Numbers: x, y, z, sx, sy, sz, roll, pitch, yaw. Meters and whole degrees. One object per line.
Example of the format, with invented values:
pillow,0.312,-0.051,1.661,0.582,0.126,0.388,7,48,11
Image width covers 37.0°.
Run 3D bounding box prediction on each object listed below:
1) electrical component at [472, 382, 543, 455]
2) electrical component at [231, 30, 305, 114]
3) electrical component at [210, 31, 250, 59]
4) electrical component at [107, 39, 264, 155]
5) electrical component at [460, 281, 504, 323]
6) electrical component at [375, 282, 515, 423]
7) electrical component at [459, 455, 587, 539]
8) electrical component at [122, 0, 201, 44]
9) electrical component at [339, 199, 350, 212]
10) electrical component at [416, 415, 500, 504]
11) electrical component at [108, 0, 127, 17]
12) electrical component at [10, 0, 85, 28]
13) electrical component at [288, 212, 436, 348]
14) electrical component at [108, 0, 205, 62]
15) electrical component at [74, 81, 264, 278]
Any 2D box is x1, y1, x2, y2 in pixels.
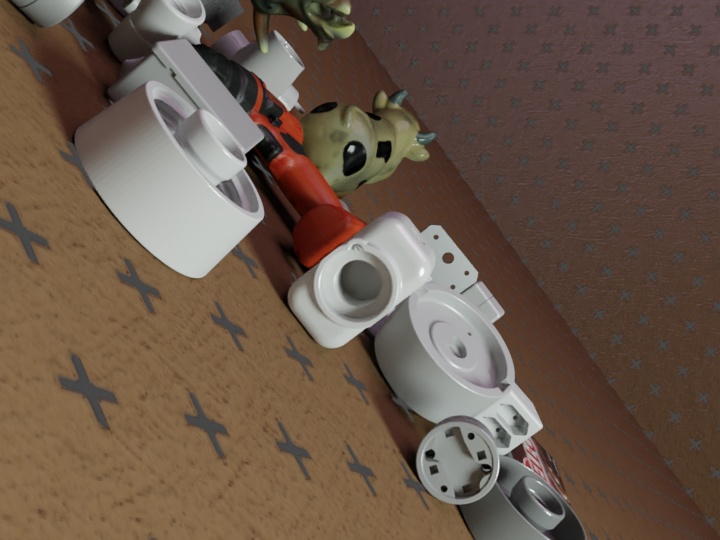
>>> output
electrical component,0.105,0.115,0.893,0.047,0.066,0.076,48,11,-20
electrical component,-0.082,-0.162,0.970,0.079,0.077,0.044,46,13,-34
electrical component,-0.107,-0.181,1.018,0.081,0.043,0.043,54,11,4
electrical component,-0.115,-0.104,0.718,0.099,0.048,0.099,51,11,-9
electrical component,0.097,0.065,0.974,0.075,0.083,0.047,54,11,6
electrical component,0.060,0.070,0.839,0.108,0.060,0.108,31,33,-23
electrical component,0.113,0.184,0.773,0.099,0.064,0.099,35,18,-13
electrical component,-0.157,-0.188,0.833,0.062,0.043,0.043,43,15,-37
electrical component,-0.026,-0.049,0.954,0.035,0.035,0.061,48,9,-25
electrical component,0.068,0.127,0.733,0.055,0.055,0.047,53,7,4
electrical component,-0.183,-0.239,0.894,0.099,0.064,0.099,61,0,0
electrical component,-0.207,-0.210,0.663,0.074,0.052,0.138,44,13,-36
electrical component,0.001,0.007,0.726,0.053,0.095,0.059,52,11,-1
electrical component,-0.147,-0.172,0.760,0.044,0.065,0.044,36,34,-29
electrical component,-0.099,-0.056,0.601,0.108,0.060,0.108,50,11,-13
